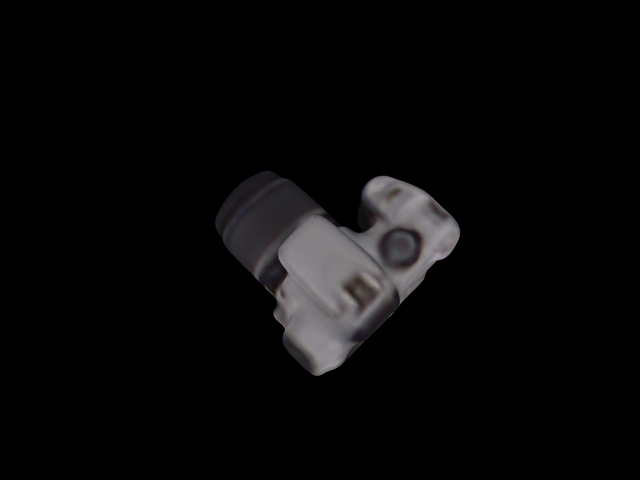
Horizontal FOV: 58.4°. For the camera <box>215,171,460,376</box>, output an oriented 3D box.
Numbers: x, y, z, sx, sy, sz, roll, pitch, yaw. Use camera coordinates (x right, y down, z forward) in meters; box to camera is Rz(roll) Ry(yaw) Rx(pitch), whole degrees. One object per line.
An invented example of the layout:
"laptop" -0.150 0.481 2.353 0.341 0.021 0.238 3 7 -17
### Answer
"camera" 0.004 0.001 0.400 0.136 0.101 0.143 43 78 11
